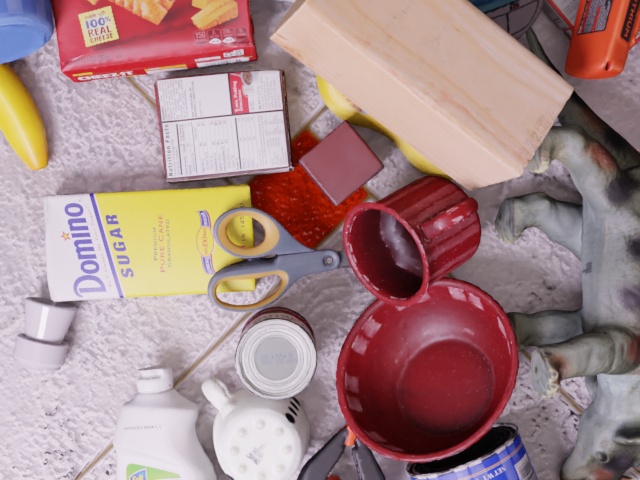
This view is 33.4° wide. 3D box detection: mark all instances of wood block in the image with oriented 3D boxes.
[{"bbox_3d":[0.078,-0.138,0.824,0.206,0.091,0.090,36,76,-12],"label":"wood block"}]

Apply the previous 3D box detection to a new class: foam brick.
[{"bbox_3d":[0.016,-0.064,0.905,0.053,0.078,0.051,-39,94,-1],"label":"foam brick"}]

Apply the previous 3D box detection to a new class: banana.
[{"bbox_3d":[-0.303,-0.141,0.917,0.198,0.037,0.070,35,110,-1],"label":"banana"}]

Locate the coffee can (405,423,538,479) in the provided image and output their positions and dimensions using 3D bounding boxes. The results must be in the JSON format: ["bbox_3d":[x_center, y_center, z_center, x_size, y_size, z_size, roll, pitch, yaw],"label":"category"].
[{"bbox_3d":[0.145,0.240,0.903,0.103,0.103,0.140,-22,92,-1],"label":"coffee can"}]

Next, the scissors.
[{"bbox_3d":[-0.006,0.001,0.908,0.201,0.016,0.096,-20,98,-19],"label":"scissors"}]

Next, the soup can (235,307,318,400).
[{"bbox_3d":[-0.036,0.094,0.894,0.068,0.102,0.068,0,91,-2],"label":"soup can"}]

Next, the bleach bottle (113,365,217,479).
[{"bbox_3d":[-0.121,0.233,0.912,0.103,0.068,0.251,-6,90,11],"label":"bleach bottle"}]

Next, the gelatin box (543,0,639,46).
[{"bbox_3d":[0.245,-0.203,0.931,0.073,0.030,0.089,-41,96,-1],"label":"gelatin box"}]

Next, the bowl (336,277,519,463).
[{"bbox_3d":[0.097,0.115,0.900,0.162,0.055,0.162,-14,58,23],"label":"bowl"}]

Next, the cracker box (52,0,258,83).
[{"bbox_3d":[-0.146,-0.250,0.898,0.164,0.072,0.214,-7,91,-2],"label":"cracker box"}]

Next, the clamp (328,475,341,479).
[{"bbox_3d":[0.001,0.315,0.933,0.164,0.036,0.210,-6,88,2],"label":"clamp"}]

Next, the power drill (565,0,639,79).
[{"bbox_3d":[0.296,-0.144,0.893,0.187,0.057,0.184,16,85,-27],"label":"power drill"}]

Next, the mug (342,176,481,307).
[{"bbox_3d":[0.085,-0.007,0.877,0.081,0.117,0.093,-29,86,-36],"label":"mug"}]

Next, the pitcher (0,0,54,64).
[{"bbox_3d":[-0.301,-0.265,0.856,0.144,0.149,0.243,-12,85,-28],"label":"pitcher"}]

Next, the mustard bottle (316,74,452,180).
[{"bbox_3d":[0.056,-0.137,0.913,0.191,0.058,0.096,33,82,-2],"label":"mustard bottle"}]

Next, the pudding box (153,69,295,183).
[{"bbox_3d":[-0.082,-0.099,0.921,0.113,0.039,0.090,-5,92,1],"label":"pudding box"}]

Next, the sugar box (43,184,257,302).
[{"bbox_3d":[-0.145,0.002,0.917,0.176,0.048,0.093,-4,93,-4],"label":"sugar box"}]

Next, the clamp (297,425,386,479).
[{"bbox_3d":[0.004,0.241,0.897,0.120,0.039,0.171,3,78,-11],"label":"clamp"}]
